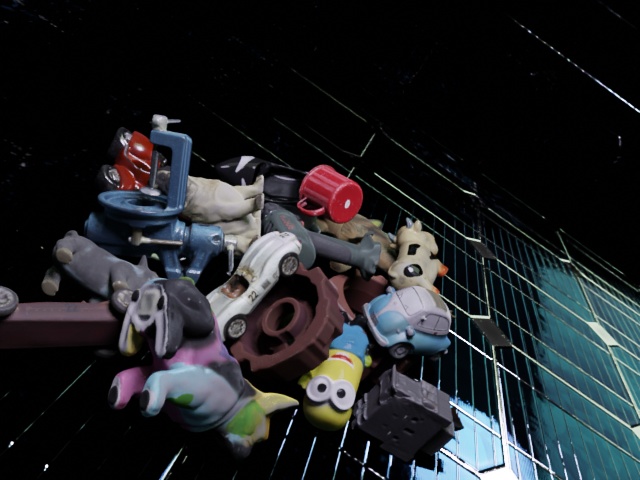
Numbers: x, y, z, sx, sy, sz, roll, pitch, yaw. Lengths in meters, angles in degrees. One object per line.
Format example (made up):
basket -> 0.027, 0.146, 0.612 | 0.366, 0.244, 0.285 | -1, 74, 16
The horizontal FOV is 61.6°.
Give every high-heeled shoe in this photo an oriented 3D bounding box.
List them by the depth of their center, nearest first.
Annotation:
high-heeled shoe -> -0.067, -0.104, 1.025 | 0.248, 0.086, 0.145 | 5, 8, -45

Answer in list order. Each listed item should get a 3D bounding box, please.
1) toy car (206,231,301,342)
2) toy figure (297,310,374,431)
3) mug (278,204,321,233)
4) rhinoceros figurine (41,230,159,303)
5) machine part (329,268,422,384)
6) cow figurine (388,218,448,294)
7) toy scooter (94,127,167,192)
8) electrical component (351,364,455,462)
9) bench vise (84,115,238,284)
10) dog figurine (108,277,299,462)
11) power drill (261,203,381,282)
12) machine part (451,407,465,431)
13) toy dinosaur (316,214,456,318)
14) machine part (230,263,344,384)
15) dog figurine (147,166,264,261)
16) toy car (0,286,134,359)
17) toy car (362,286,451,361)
toy car -> -0.105, 0.066, 0.775 | 0.074, 0.202, 0.056 | 23, -21, 50
toy figure -> 0.030, 0.191, 0.791 | 0.180, 0.082, 0.089 | -69, 148, -49
mug -> -0.057, -0.033, 1.107 | 0.109, 0.080, 0.107 | 44, 37, 7
rhinoceros figurine -> -0.270, 0.059, 0.718 | 0.190, 0.073, 0.112 | 29, 17, -10
machine part -> 0.090, 0.153, 0.964 | 0.202, 0.087, 0.201 | 44, 27, 19
cow figurine -> 0.181, 0.040, 1.042 | 0.127, 0.085, 0.195 | 46, 34, -4
toy scooter -> -0.312, -0.119, 0.945 | 0.135, 0.075, 0.184 | 23, 33, -24
electrical component -> 0.131, 0.263, 0.800 | 0.134, 0.115, 0.058 | 30, 29, -7
bench vise -> -0.221, -0.056, 0.783 | 0.224, 0.240, 0.129 | 10, 15, -3
dog figurine -> -0.123, 0.156, 0.634 | 0.219, 0.109, 0.191 | 27, 59, -43
power drill -> -0.002, -0.003, 0.967 | 0.207, 0.086, 0.232 | 20, 16, -16
machine part -> 0.175, 0.288, 0.898 | 0.139, 0.039, 0.084 | 23, 24, -21
toy dinosaur -> 0.101, 0.010, 1.173 | 0.198, 0.105, 0.472 | 4, 37, -47
machine part -> -0.048, 0.118, 0.768 | 0.056, 0.179, 0.179 | 51, 14, -37
dog figurine -> -0.194, -0.036, 0.917 | 0.191, 0.172, 0.121 | 2, 19, -7
toy car -> -0.298, 0.092, 0.604 | 0.202, 0.089, 0.053 | 7, 38, -41
toy car -> 0.158, 0.130, 0.874 | 0.161, 0.103, 0.109 | 18, 33, -29
